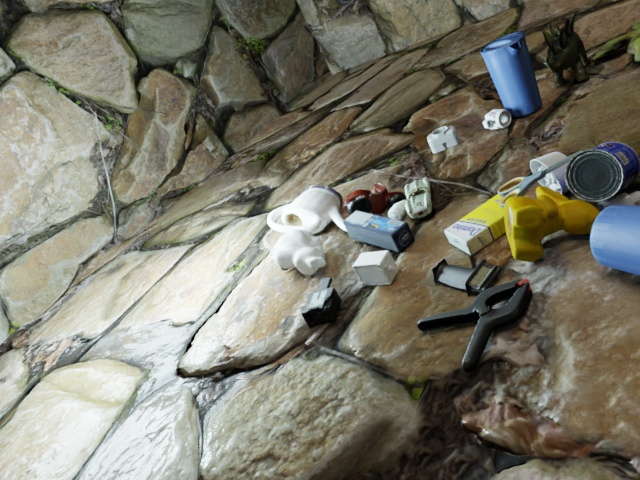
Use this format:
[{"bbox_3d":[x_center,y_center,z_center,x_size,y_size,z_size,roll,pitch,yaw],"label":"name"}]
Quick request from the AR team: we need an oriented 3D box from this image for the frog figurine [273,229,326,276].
[{"bbox_3d":[-0.055,0.036,1.399,0.138,0.122,0.160,-14,8,-14],"label":"frog figurine"}]

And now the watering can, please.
[{"bbox_3d":[0.005,-0.080,1.593,0.348,0.102,0.229,5,36,29],"label":"watering can"}]

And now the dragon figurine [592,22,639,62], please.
[{"bbox_3d":[0.979,-0.615,1.623,0.416,0.121,0.240,-39,8,-27],"label":"dragon figurine"}]
